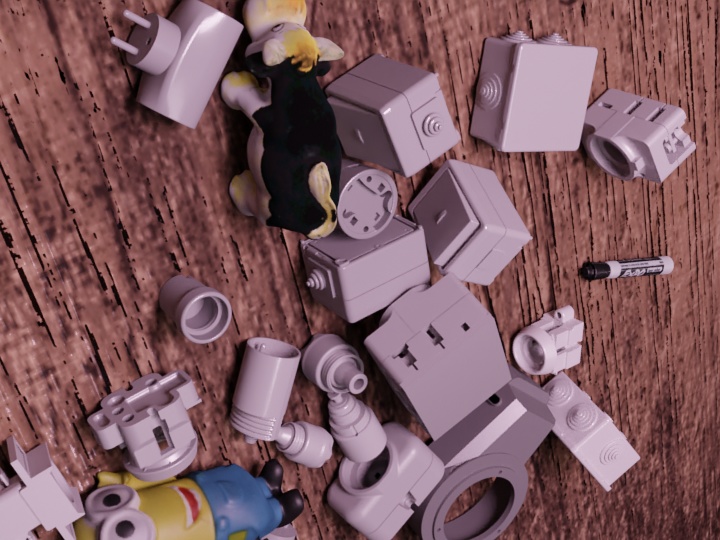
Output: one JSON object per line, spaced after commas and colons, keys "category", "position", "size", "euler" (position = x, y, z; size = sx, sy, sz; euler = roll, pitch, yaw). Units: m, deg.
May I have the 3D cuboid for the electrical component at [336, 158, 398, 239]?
{"category": "electrical component", "position": [-0.007, -0.057, 0.830], "size": [0.055, 0.047, 0.055], "euler": [-15, 118, -31]}

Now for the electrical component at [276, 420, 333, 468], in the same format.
{"category": "electrical component", "position": [-0.053, 0.141, 0.892], "size": [0.061, 0.035, 0.035], "euler": [28, 92, -37]}

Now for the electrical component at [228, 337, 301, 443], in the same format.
{"category": "electrical component", "position": [-0.078, 0.099, 0.849], "size": [0.043, 0.043, 0.081], "euler": [5, 106, -37]}

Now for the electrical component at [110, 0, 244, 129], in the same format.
{"category": "electrical component", "position": [-0.126, -0.143, 0.707], "size": [0.079, 0.043, 0.077], "euler": [23, 96, -40]}

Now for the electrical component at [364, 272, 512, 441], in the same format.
{"category": "electrical component", "position": [0.065, 0.072, 0.889], "size": [0.089, 0.061, 0.150], "euler": [-38, 153, -5]}

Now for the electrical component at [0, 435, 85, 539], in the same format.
{"category": "electrical component", "position": [-0.236, 0.163, 0.757], "size": [0.064, 0.042, 0.081], "euler": [-31, 114, -12]}

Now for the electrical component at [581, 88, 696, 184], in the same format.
{"category": "electrical component", "position": [0.240, -0.117, 0.955], "size": [0.056, 0.089, 0.050], "euler": [-43, 129, -13]}

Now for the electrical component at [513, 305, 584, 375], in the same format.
{"category": "electrical component", "position": [0.179, 0.071, 1.023], "size": [0.055, 0.048, 0.066], "euler": [-19, 121, -37]}

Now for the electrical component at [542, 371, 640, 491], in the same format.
{"category": "electrical component", "position": [0.220, 0.156, 1.055], "size": [0.048, 0.099, 0.099], "euler": [-42, 129, 2]}

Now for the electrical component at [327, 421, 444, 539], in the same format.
{"category": "electrical component", "position": [0.020, 0.185, 0.952], "size": [0.095, 0.054, 0.059], "euler": [-49, 129, -8]}

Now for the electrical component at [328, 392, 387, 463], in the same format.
{"category": "electrical component", "position": [-0.007, 0.130, 0.916], "size": [0.040, 0.040, 0.078], "euler": [-40, 127, -16]}

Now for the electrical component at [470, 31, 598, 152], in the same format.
{"category": "electrical component", "position": [0.143, -0.147, 0.898], "size": [0.100, 0.048, 0.099], "euler": [-5, 113, -34]}

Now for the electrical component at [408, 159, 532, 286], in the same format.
{"category": "electrical component", "position": [0.083, -0.044, 0.875], "size": [0.061, 0.096, 0.061], "euler": [11, 132, -38]}

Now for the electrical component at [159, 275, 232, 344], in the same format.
{"category": "electrical component", "position": [-0.121, 0.027, 0.784], "size": [0.040, 0.046, 0.040], "euler": [-15, 118, -30]}

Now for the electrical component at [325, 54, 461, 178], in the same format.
{"category": "electrical component", "position": [0.024, -0.112, 0.796], "size": [0.061, 0.096, 0.061], "euler": [-37, 127, -17]}

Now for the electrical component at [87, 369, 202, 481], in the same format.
{"category": "electrical component", "position": [-0.153, 0.118, 0.795], "size": [0.078, 0.058, 0.057], "euler": [-28, 121, -23]}

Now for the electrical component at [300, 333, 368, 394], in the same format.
{"category": "electrical component", "position": [-0.018, 0.080, 0.872], "size": [0.043, 0.062, 0.043], "euler": [-15, 118, -30]}

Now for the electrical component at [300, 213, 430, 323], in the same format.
{"category": "electrical component", "position": [0.000, 0.000, 0.850], "size": [0.096, 0.062, 0.061], "euler": [-26, 123, -25]}

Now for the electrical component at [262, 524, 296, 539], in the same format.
{"category": "electrical component", "position": [-0.077, 0.234, 0.909], "size": [0.077, 0.044, 0.079], "euler": [13, 102, -39]}
